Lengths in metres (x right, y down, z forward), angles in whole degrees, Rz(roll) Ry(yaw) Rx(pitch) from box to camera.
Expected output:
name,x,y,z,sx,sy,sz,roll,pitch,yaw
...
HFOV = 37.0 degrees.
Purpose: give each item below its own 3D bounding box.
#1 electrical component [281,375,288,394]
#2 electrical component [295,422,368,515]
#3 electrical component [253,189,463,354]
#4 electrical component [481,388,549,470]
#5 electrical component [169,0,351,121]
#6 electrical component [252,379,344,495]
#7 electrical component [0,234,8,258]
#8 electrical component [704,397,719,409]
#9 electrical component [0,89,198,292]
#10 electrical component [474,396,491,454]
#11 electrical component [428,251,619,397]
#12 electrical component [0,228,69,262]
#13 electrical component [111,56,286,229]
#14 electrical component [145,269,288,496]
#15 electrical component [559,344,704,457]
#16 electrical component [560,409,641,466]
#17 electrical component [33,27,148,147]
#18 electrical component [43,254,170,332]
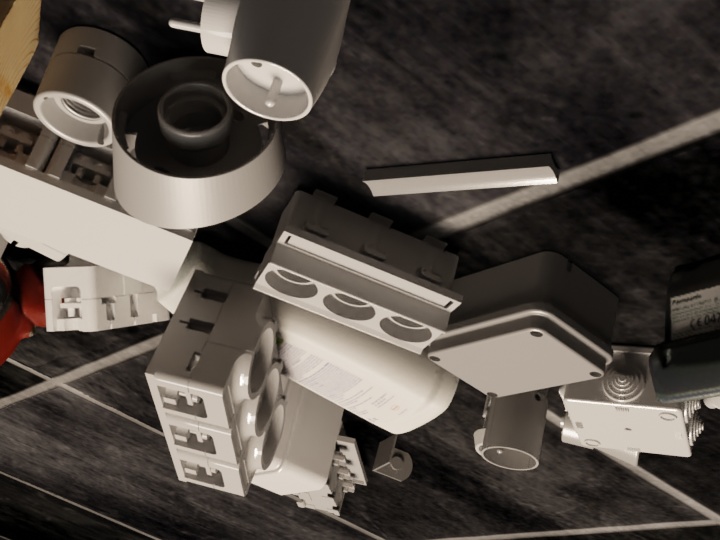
name,x,y,z,sx,sy,sz,roll,pitch,yaw
electrical component,-0.084,0.065,0.880,0.066,0.055,0.048,27,150,-20
electrical component,-0.040,0.201,1.097,0.079,0.063,0.121,10,151,12
electrical component,0.000,0.000,0.710,0.121,0.063,0.078,22,152,-11
electrical component,0.121,0.106,0.819,0.043,0.081,0.043,12,151,7
electrical component,-0.050,-0.117,0.509,0.079,0.077,0.044,12,152,8
electrical component,-0.062,0.130,0.926,0.057,0.113,0.078,29,150,-29
electrical component,-0.303,-0.027,0.807,0.043,0.077,0.079,-1,148,30
electrical component,0.259,0.083,0.754,0.035,0.035,0.061,16,155,0
electrical component,-0.178,-0.055,0.707,0.150,0.061,0.089,22,152,-10
electrical component,0.120,0.125,0.881,0.048,0.055,0.066,15,152,3
electrical component,0.109,0.040,0.732,0.078,0.057,0.113,33,148,-28
electrical component,-0.240,-0.039,0.783,0.066,0.047,0.077,29,149,-23
electrical component,-0.091,-0.070,0.600,0.099,0.099,0.064,13,146,5
electrical component,-0.094,0.085,0.763,0.062,0.089,0.150,13,143,11
electrical component,0.201,0.097,0.795,0.100,0.048,0.099,3,149,24
electrical component,0.195,0.128,0.865,0.065,0.044,0.044,12,152,18
electrical component,-0.156,-0.104,0.621,0.055,0.047,0.055,13,152,7
electrical component,-0.191,0.014,0.817,0.050,0.055,0.089,-2,-177,29
